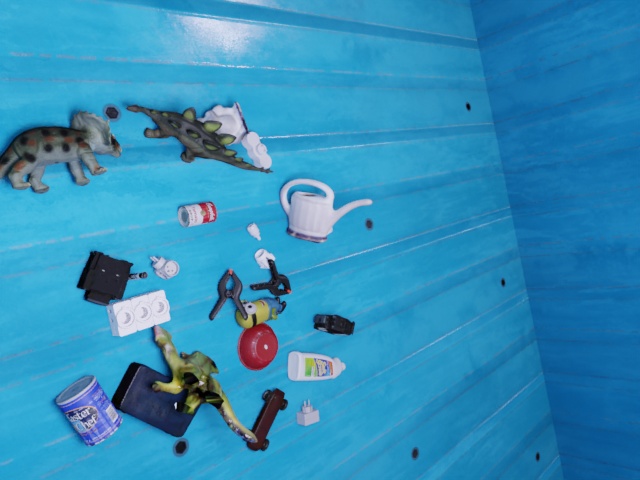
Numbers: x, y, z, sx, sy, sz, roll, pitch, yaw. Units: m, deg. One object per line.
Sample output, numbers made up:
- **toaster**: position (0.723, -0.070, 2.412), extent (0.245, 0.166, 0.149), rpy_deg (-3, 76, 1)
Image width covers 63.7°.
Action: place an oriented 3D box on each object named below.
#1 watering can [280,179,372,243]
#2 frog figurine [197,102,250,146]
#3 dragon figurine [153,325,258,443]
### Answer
- **watering can**: position (0.006, -0.092, 1.819), extent (0.105, 0.349, 0.221), rpy_deg (-26, 129, -62)
- **frog figurine**: position (-0.327, -0.377, 1.709), extent (0.160, 0.124, 0.135), rpy_deg (-19, 108, -7)
- **dragon figurine**: position (-0.330, 0.397, 1.476), extent (0.408, 0.121, 0.246), rpy_deg (43, 11, -11)
